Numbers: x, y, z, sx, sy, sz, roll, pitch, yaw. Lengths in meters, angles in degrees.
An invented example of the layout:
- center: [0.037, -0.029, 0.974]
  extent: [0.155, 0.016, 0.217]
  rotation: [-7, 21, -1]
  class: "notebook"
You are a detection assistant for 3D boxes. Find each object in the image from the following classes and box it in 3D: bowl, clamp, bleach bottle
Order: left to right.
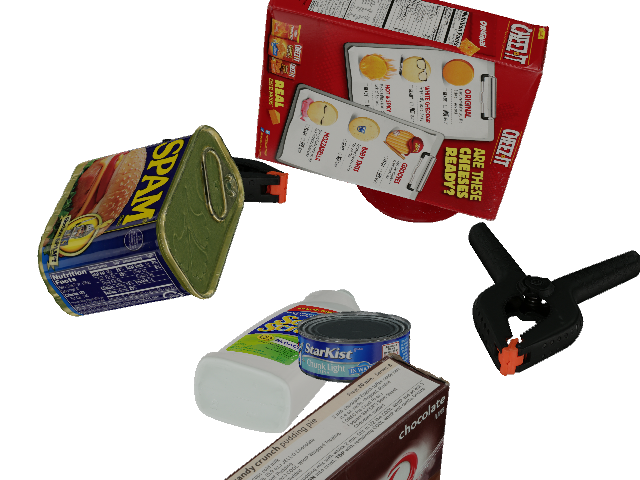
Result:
- center: [-0.116, -0.061, 0.993]
  extent: [0.172, 0.039, 0.120]
  rotation: [13, 26, 30]
  class: "clamp"
- center: [-0.027, 0.105, 1.081]
  extent: [0.103, 0.068, 0.250]
  rotation: [13, 22, 18]
  class: "bleach bottle"
- center: [0.101, -0.063, 1.109]
  extent: [0.162, 0.055, 0.162]
  rotation: [2, 29, -1]
  class: "bowl"
- center: [0.184, 0.047, 0.961]
  extent: [0.165, 0.036, 0.209]
  rotation: [15, 35, 25]
  class: "clamp"

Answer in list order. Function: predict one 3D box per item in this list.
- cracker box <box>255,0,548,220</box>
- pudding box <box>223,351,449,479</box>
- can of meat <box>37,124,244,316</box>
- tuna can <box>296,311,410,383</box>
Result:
- center: [0.060, -0.118, 0.869]
  extent: [0.214, 0.072, 0.164]
  rotation: [15, -42, 5]
  class: "cracker box"
- center: [0.008, 0.115, 0.467]
  extent: [0.039, 0.090, 0.113]
  rotation: [27, 43, 31]
  class: "pudding box"
- center: [-0.098, -0.010, 0.584]
  extent: [0.084, 0.057, 0.102]
  rotation: [-11, 39, 22]
  class: "can of meat"
- center: [0.025, 0.079, 0.801]
  extent: [0.086, 0.034, 0.086]
  rotation: [-1, 10, 0]
  class: "tuna can"
